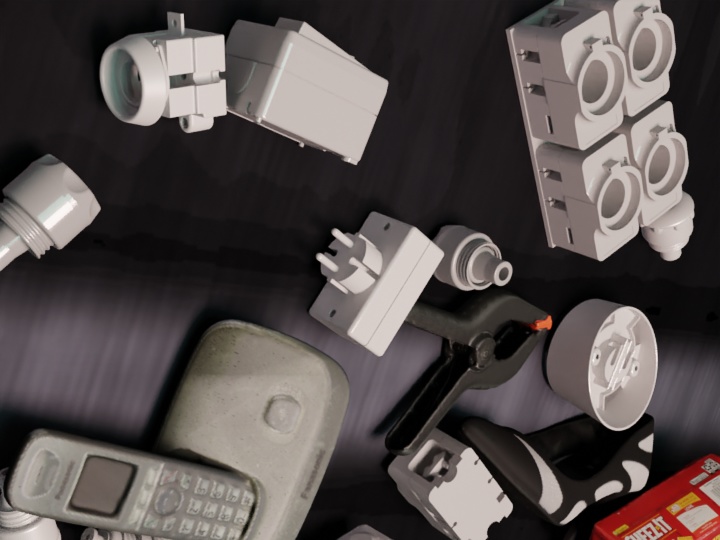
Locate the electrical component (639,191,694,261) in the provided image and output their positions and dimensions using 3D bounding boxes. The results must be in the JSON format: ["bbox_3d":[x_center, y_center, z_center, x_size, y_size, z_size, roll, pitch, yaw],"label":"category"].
[{"bbox_3d":[0.262,-0.035,0.916,0.048,0.048,0.062,-42,135,-20],"label":"electrical component"}]

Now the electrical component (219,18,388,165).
[{"bbox_3d":[-0.031,-0.106,0.635,0.096,0.062,0.061,19,93,-42],"label":"electrical component"}]

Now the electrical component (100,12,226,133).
[{"bbox_3d":[-0.107,-0.105,0.585,0.055,0.048,0.066,-19,118,-42],"label":"electrical component"}]

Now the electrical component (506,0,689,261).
[{"bbox_3d":[0.185,-0.113,0.811,0.105,0.060,0.186,-34,125,-25],"label":"electrical component"}]

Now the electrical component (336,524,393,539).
[{"bbox_3d":[-0.001,0.228,0.773,0.051,0.080,0.080,-23,120,-38],"label":"electrical component"}]

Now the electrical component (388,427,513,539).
[{"bbox_3d":[0.067,0.165,0.821,0.050,0.056,0.089,-48,130,-15],"label":"electrical component"}]

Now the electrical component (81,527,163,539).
[{"bbox_3d":[-0.139,0.177,0.665,0.078,0.040,0.040,38,81,-41],"label":"electrical component"}]

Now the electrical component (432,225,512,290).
[{"bbox_3d":[0.080,-0.006,0.764,0.043,0.062,0.043,-15,115,-35],"label":"electrical component"}]

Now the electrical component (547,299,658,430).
[{"bbox_3d":[0.205,0.075,0.895,0.099,0.064,0.099,-15,115,-35],"label":"electrical component"}]

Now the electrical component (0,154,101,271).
[{"bbox_3d":[-0.171,-0.027,0.562,0.062,0.043,0.043,-45,129,-16],"label":"electrical component"}]

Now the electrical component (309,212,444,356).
[{"bbox_3d":[0.000,0.000,0.710,0.076,0.047,0.083,38,81,-41],"label":"electrical component"}]

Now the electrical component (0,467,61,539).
[{"bbox_3d":[-0.193,0.140,0.612,0.035,0.035,0.061,-24,118,-31],"label":"electrical component"}]
